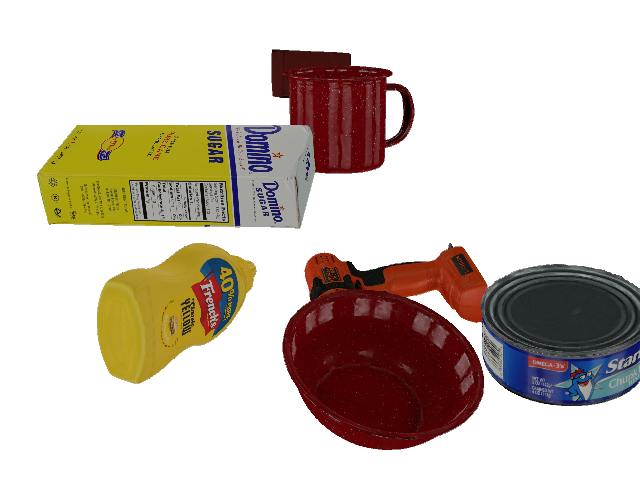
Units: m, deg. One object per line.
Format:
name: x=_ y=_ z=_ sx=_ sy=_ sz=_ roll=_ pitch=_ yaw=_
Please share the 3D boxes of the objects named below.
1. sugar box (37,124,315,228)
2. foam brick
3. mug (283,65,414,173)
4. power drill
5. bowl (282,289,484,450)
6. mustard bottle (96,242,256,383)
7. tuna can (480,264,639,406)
sugar box: x=-0.096 y=-0.047 z=0.742 sx=0.176 sy=0.048 sz=0.093 roll=-2 pitch=28 yaw=7
foam brick: x=-0.011 y=-0.180 z=1.158 sx=0.078 sy=0.051 sz=0.053 roll=0 pitch=11 yaw=-15
mug: x=0.026 y=-0.105 z=0.918 sx=0.117 sy=0.081 sz=0.093 roll=-7 pitch=16 yaw=-22
power drill: x=0.082 y=0.062 z=1.160 sx=0.187 sy=0.057 sz=0.184 roll=-4 pitch=28 yaw=-8
bowl: x=0.045 y=0.112 z=0.845 sx=0.162 sy=0.055 sz=0.162 roll=9 pitch=37 yaw=-7
mustard bottle: x=-0.122 y=0.055 z=0.990 sx=0.058 sy=0.096 sz=0.191 roll=11 pitch=22 yaw=30
tuna can: x=0.126 y=0.048 z=0.549 sx=0.086 sy=0.034 sz=0.086 roll=-4 pitch=28 yaw=2
